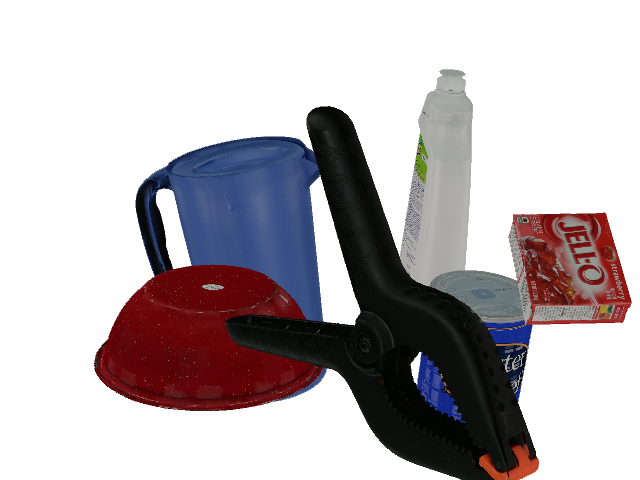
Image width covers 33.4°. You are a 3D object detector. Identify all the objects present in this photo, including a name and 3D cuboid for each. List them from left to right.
[{"bbox_3d":[-0.076,0.057,0.739,0.162,0.055,0.162,1,18,-1],"label":"bowl"},{"bbox_3d":[-0.073,0.028,1.031,0.144,0.243,0.149,-21,22,-32],"label":"pitcher"},{"bbox_3d":[0.034,0.040,0.555,0.036,0.165,0.210,-14,41,-42],"label":"clamp"},{"bbox_3d":[0.135,-0.063,1.193,0.068,0.251,0.102,-1,24,-12],"label":"bleach bottle"},{"bbox_3d":[0.148,0.113,1.037,0.103,0.140,0.103,5,23,-2],"label":"coffee can"},{"bbox_3d":[0.184,0.019,0.794,0.073,0.089,0.030,-1,-40,-2],"label":"gelatin box"}]
